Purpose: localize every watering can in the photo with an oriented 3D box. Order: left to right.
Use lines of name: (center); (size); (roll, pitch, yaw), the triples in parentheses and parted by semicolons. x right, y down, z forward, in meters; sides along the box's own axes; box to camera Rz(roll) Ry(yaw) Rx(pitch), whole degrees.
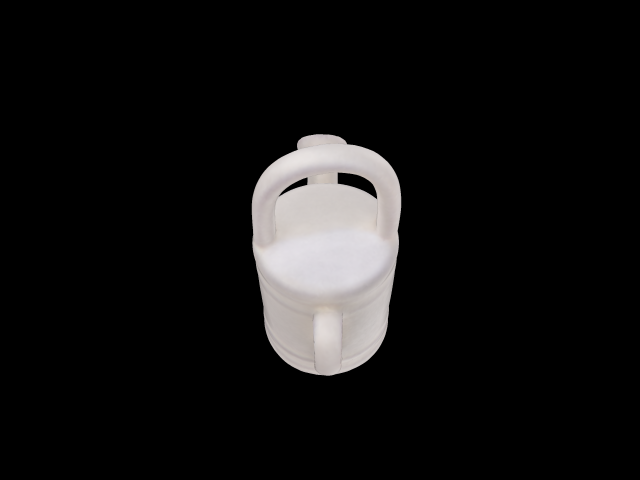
watering can: (0.001, 0.002, 0.400); (0.101, 0.194, 0.172); (-19, 55, -14)
